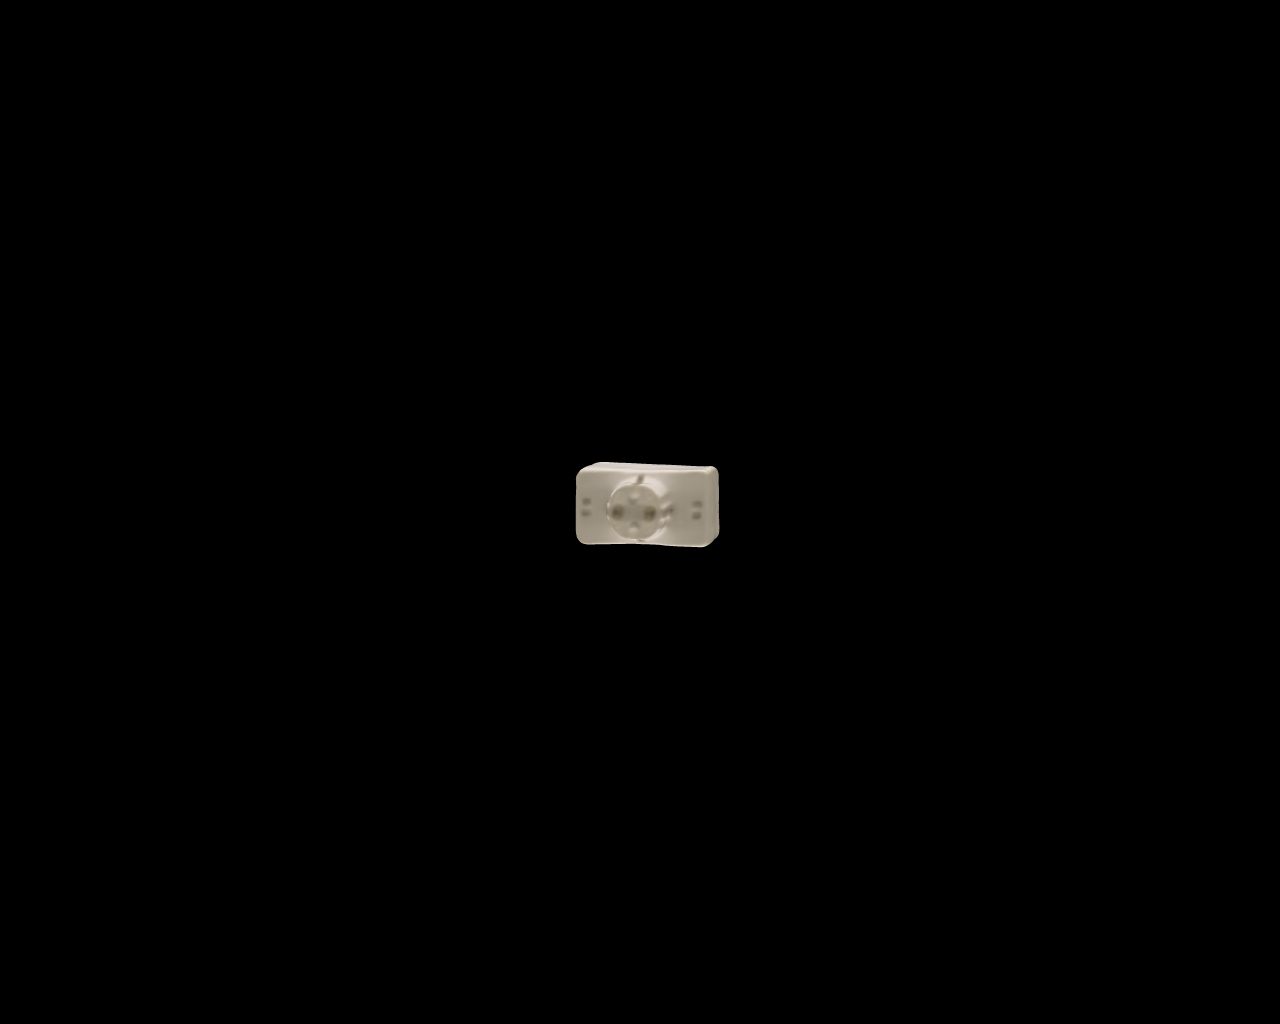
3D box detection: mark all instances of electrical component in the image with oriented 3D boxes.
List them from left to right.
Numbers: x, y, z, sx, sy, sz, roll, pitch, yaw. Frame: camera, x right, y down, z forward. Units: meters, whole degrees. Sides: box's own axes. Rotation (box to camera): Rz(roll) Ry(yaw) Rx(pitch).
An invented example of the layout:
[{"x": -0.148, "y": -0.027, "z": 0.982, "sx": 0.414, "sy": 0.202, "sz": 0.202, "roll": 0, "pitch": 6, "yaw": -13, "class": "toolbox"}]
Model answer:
[{"x": 0.001, "y": -0.003, "z": 0.650, "sx": 0.083, "sy": 0.047, "sz": 0.076, "roll": 2, "pitch": 8, "yaw": 14, "class": "electrical component"}]
